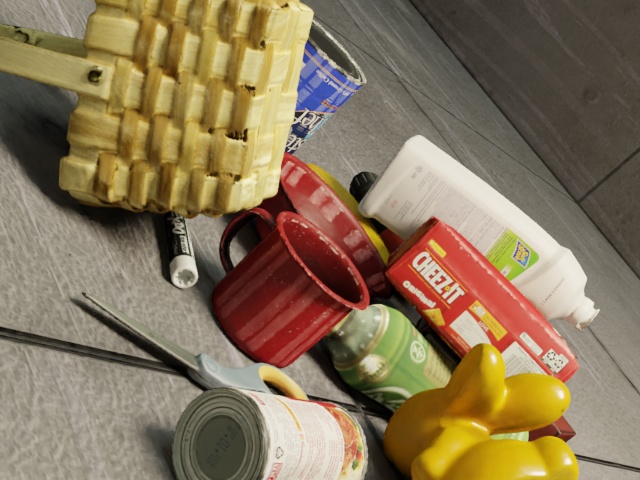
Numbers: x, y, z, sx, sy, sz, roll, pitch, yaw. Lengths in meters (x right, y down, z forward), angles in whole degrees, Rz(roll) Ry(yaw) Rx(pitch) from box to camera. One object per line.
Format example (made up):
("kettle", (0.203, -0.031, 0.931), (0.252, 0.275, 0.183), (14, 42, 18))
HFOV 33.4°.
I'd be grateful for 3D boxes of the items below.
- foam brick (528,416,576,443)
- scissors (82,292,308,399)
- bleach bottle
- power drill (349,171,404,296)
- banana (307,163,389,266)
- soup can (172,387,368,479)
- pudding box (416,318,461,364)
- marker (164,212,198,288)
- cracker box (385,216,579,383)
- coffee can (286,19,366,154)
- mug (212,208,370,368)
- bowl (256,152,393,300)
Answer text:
("foam brick", (0.181, 0.178, 0.965), (0.051, 0.078, 0.052), (54, 17, 26))
("scissors", (-0.068, 0.081, 0.700), (0.201, 0.016, 0.096), (43, 16, -13))
("bleach bottle", (0.165, 0.007, 1.070), (0.251, 0.103, 0.068), (39, 25, 9))
("power drill", (0.118, 0.015, 1.215), (0.187, 0.057, 0.184), (28, 29, -39))
("banana", (0.033, -0.009, 1.097), (0.069, 0.037, 0.198), (36, 20, -38))
("soup can", (-0.027, 0.123, 0.614), (0.102, 0.069, 0.068), (21, 31, -53))
("pudding box", (0.137, 0.124, 1.044), (0.113, 0.039, 0.090), (46, 18, 0))
("marker", (-0.107, -0.007, 0.797), (0.020, 0.020, 0.121), (36, 21, -31))
("cracker box", (0.137, 0.057, 0.941), (0.164, 0.072, 0.213), (46, 6, 2))
("coffee can", (-0.039, -0.142, 1.048), (0.102, 0.140, 0.103), (41, 18, -17))
("mug", (-0.032, 0.031, 0.783), (0.117, 0.082, 0.093), (51, 18, 13))
("bowl", (-0.006, 0.001, 0.938), (0.162, 0.055, 0.162), (48, 15, -17))
